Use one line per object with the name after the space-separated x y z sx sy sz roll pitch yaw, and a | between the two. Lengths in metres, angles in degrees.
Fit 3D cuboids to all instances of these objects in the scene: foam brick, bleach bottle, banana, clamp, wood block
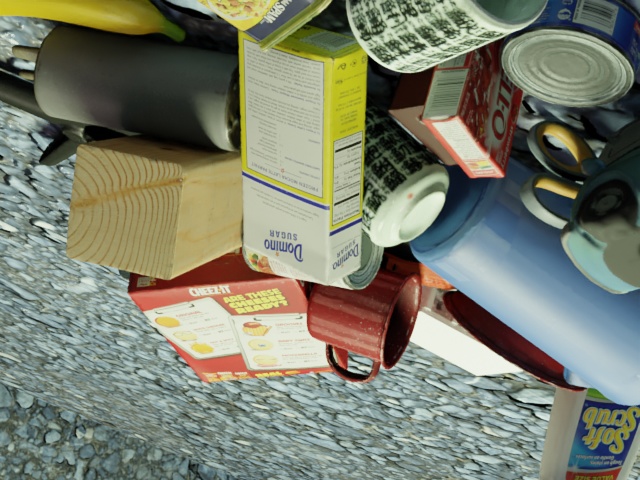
0.095 -0.095 0.759 0.053 0.051 0.078 -3 150 44 | foam brick
0.274 0.204 1.060 0.102 0.250 0.068 23 158 -10 | bleach bottle
-0.205 -0.181 0.820 0.198 0.037 0.069 13 158 15 | banana
-0.226 -0.107 1.017 0.210 0.036 0.164 11 158 19 | clamp
-0.113 -0.038 0.879 0.091 0.090 0.205 12 -167 16 | wood block

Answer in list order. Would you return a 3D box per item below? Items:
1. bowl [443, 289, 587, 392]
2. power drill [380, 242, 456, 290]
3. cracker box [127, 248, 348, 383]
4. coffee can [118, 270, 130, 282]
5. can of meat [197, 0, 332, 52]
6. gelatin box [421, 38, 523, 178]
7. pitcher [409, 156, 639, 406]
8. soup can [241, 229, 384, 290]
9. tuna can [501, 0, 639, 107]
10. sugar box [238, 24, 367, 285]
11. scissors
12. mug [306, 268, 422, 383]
0.200 0.075 1.017 0.162 0.055 0.162 27 -164 -9 | bowl
0.038 -0.020 0.986 0.185 0.057 0.187 10 159 22 | power drill
-0.073 0.067 1.067 0.164 0.072 0.213 -6 148 13 | cracker box
-0.138 0.030 1.183 0.103 0.102 0.140 -5 148 47 | coffee can
-0.041 -0.175 0.672 0.083 0.057 0.102 30 155 -22 | can of meat
0.104 -0.096 0.697 0.030 0.089 0.073 -1 152 36 | gelatin box
0.201 0.019 0.869 0.242 0.149 0.145 32 170 -22 | pitcher
-0.006 0.001 0.897 0.102 0.068 0.068 10 157 32 | soup can
0.158 -0.120 0.671 0.086 0.033 0.086 16 158 6 | tuna can
-0.013 -0.064 0.774 0.093 0.048 0.176 25 128 37 | sugar box
0.225 -0.038 0.794 0.201 0.096 0.016 4 152 -32 | scissors
0.037 0.075 0.991 0.082 0.117 0.093 16 -164 21 | mug
